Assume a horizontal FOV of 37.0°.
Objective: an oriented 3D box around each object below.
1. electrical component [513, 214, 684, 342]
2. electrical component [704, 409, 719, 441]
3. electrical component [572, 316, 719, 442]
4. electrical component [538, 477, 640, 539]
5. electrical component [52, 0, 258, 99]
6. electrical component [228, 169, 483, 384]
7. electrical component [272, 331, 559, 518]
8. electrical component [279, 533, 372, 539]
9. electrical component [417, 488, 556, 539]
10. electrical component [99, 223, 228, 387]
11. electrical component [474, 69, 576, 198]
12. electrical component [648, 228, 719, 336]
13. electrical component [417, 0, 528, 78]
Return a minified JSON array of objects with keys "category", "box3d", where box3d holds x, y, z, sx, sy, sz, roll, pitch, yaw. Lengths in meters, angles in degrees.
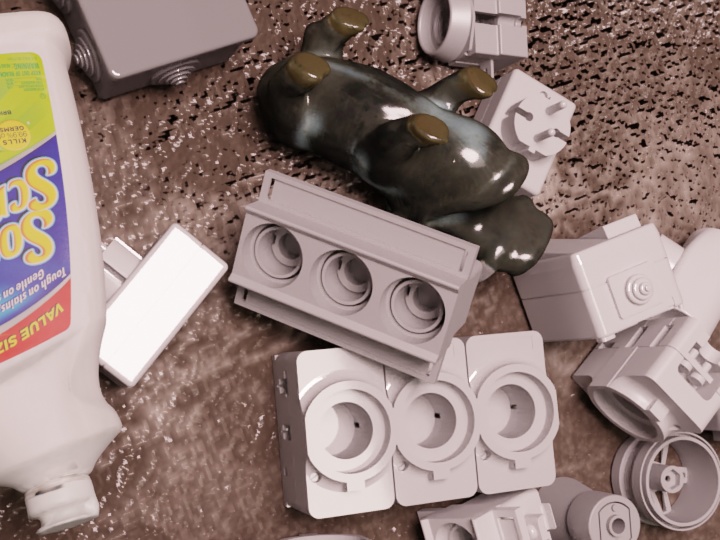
[{"category":"electrical component","box3d":[0.143,0.006,0.647,0.062,0.096,0.061,-21,92,-20]},{"category":"electrical component","box3d":[0.258,0.080,0.704,0.089,0.050,0.055,-5,86,-19]},{"category":"electrical component","box3d":[0.178,0.067,0.657,0.050,0.089,0.055,45,73,-10]},{"category":"electrical component","box3d":[0.138,0.150,0.648,0.044,0.065,0.044,2,84,-19]},{"category":"electrical component","box3d":[-0.118,-0.150,0.594,0.100,0.048,0.099,-23,90,-25]},{"category":"electrical component","box3d":[0.000,0.000,0.585,0.121,0.063,0.078,21,110,15]},{"category":"electrical component","box3d":[0.033,0.086,0.620,0.150,0.062,0.089,-4,86,-19]},{"category":"electrical component","box3d":[-0.066,0.177,0.562,0.150,0.089,0.061,0,85,-19]},{"category":"electrical component","box3d":[0.087,0.193,0.627,0.063,0.079,0.121,-16,90,-42]},{"category":"electrical component","box3d":[-0.129,0.008,0.580,0.076,0.047,0.083,40,74,-11]},{"category":"electrical component","box3d":[0.102,-0.084,0.652,0.047,0.077,0.065,28,77,-15]},{"category":"electrical component","box3d":[0.201,0.003,0.693,0.079,0.043,0.077,35,57,9]},{"category":"electrical component","box3d":[0.069,-0.151,0.665,0.055,0.048,0.066,1,85,-27]}]
